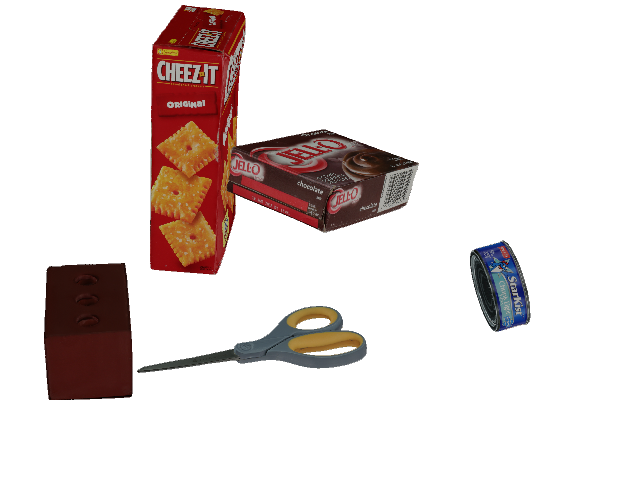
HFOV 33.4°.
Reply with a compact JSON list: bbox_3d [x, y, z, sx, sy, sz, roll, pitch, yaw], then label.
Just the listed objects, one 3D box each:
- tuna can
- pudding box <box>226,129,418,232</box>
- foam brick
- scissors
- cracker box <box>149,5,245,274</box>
[{"bbox_3d":[0.176,0.045,1.051,0.033,0.086,0.086,-15,1,-3],"label":"tuna can"},{"bbox_3d":[0.002,-0.046,0.765,0.090,0.039,0.113,24,23,30],"label":"pudding box"},{"bbox_3d":[-0.148,0.057,0.680,0.053,0.051,0.078,-2,32,-13],"label":"foam brick"},{"bbox_3d":[-0.060,0.090,0.965,0.201,0.016,0.096,-1,28,-1],"label":"scissors"},{"bbox_3d":[-0.115,-0.098,1.011,0.072,0.214,0.164,5,24,-1],"label":"cracker box"}]
